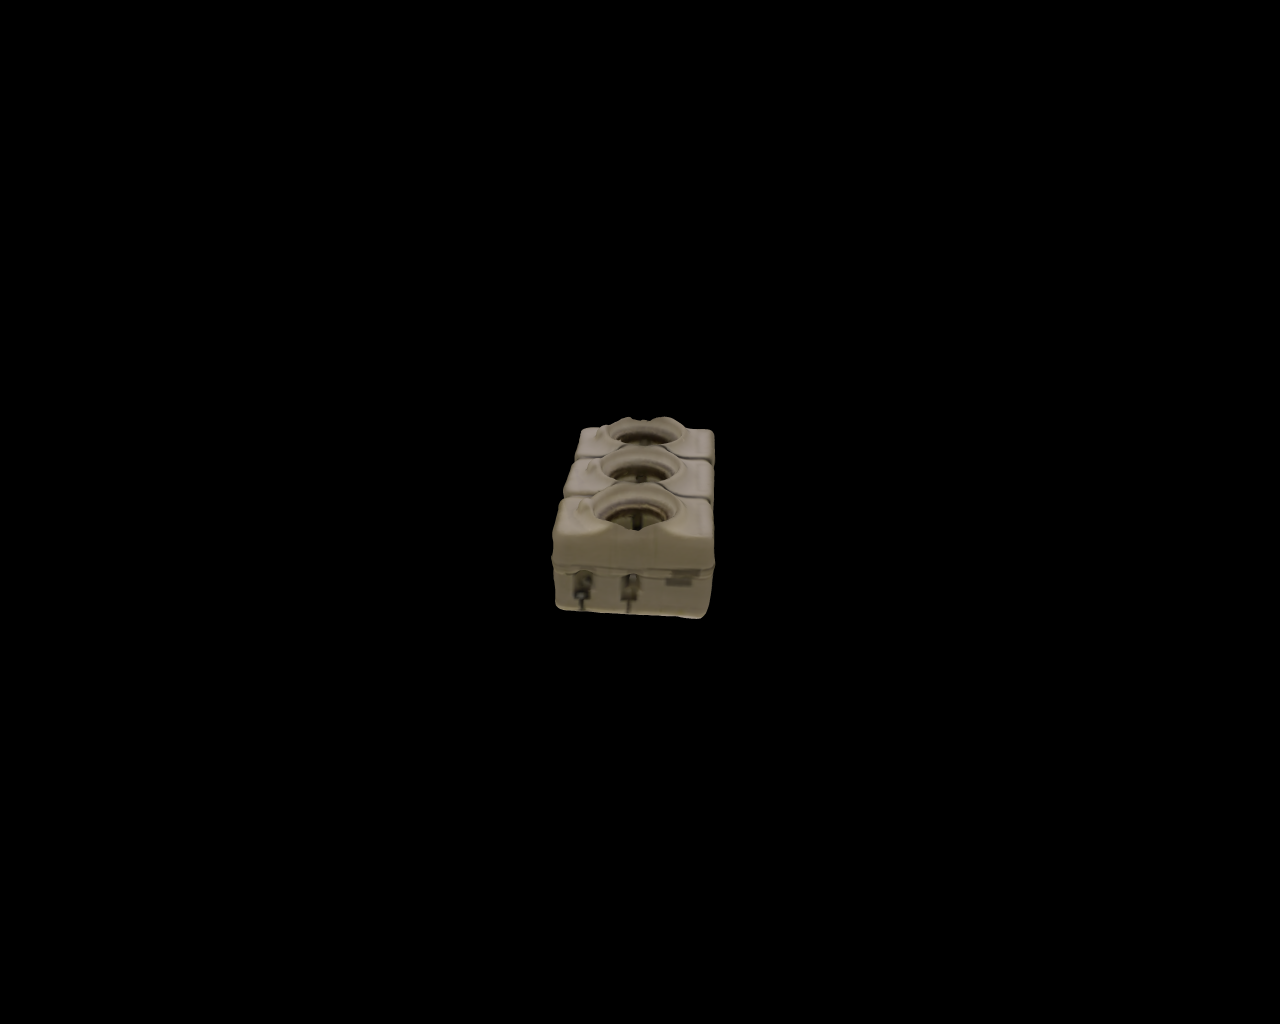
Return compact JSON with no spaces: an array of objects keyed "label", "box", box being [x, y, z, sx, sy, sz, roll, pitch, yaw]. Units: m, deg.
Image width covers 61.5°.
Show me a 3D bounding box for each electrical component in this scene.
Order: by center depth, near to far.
[{"label":"electrical component","box":[0.001,-0.003,0.650,0.089,0.061,0.150,2,27,3]}]
